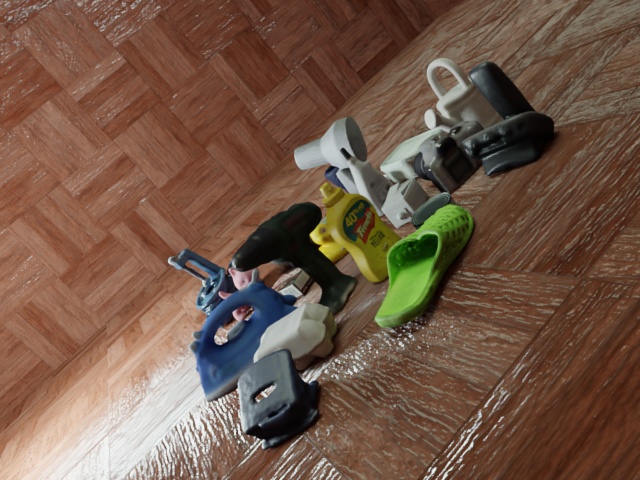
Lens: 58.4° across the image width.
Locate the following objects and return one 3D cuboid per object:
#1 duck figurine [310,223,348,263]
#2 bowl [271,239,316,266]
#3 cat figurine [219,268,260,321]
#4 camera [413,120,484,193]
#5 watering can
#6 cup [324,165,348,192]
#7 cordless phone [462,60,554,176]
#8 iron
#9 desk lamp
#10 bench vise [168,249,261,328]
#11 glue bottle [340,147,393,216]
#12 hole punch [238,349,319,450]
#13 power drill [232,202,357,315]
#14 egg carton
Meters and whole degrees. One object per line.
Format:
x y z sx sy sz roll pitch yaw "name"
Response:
0.012 0.005 1.262 0.104 0.086 0.077 -34 17 23 "duck figurine"
-0.063 0.012 1.445 0.167 0.075 0.167 -38 15 13 "bowl"
-0.185 0.112 1.378 0.127 0.118 0.067 -37 16 16 "cat figurine"
0.249 -0.173 1.151 0.143 0.101 0.136 -44 15 -11 "camera"
0.292 -0.293 1.203 0.100 0.194 0.173 -23 23 48 "watering can"
0.071 -0.180 1.619 0.091 0.095 0.117 -41 15 0 "cup"
0.297 -0.216 0.990 0.147 0.185 0.094 -23 24 49 "cordless phone"
-0.161 0.179 1.086 0.258 0.141 0.118 -41 15 -1 "iron"
0.050 -0.176 1.431 0.203 0.214 0.118 -32 18 31 "desk lamp"
-0.274 0.089 1.465 0.121 0.220 0.207 -30 19 35 "bench vise"
0.102 -0.138 1.271 0.078 0.173 0.037 -49 17 -28 "glue bottle"
-0.064 0.225 0.817 0.108 0.091 0.101 -36 16 18 "hole punch"
-0.035 0.040 1.038 0.075 0.208 0.230 -27 20 40 "power drill"
-0.042 0.172 0.955 0.150 0.069 0.107 -35 16 22 "egg carton"
